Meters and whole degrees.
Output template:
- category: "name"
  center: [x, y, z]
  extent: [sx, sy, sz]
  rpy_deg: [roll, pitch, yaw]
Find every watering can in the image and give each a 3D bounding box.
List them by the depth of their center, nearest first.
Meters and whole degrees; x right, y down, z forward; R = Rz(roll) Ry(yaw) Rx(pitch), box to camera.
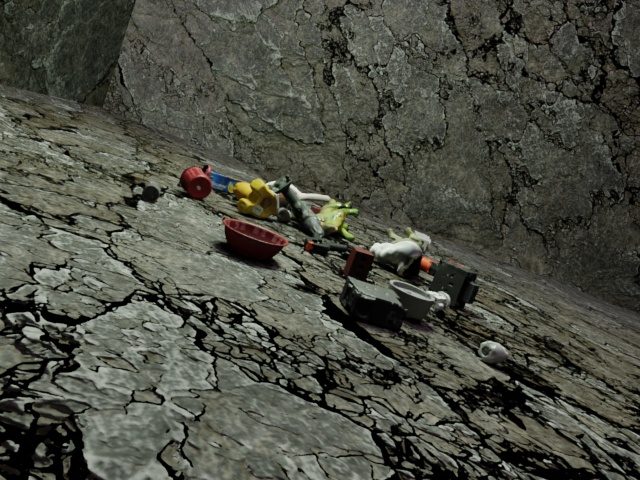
- category: "watering can"
  center: [-0.119, -0.180, 2.084]
  extent: [0.347, 0.103, 0.226]
  rpy_deg: [6, 11, -6]

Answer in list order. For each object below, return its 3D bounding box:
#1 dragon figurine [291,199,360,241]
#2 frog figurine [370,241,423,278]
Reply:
- category: "dragon figurine"
  center: [0.006, -0.099, 1.959]
  extent: [0.242, 0.121, 0.416]
  rpy_deg: [8, 17, -20]
- category: "frog figurine"
  center: [0.247, 0.041, 1.662]
  extent: [0.138, 0.120, 0.162]
  rpy_deg: [-12, 41, -39]
